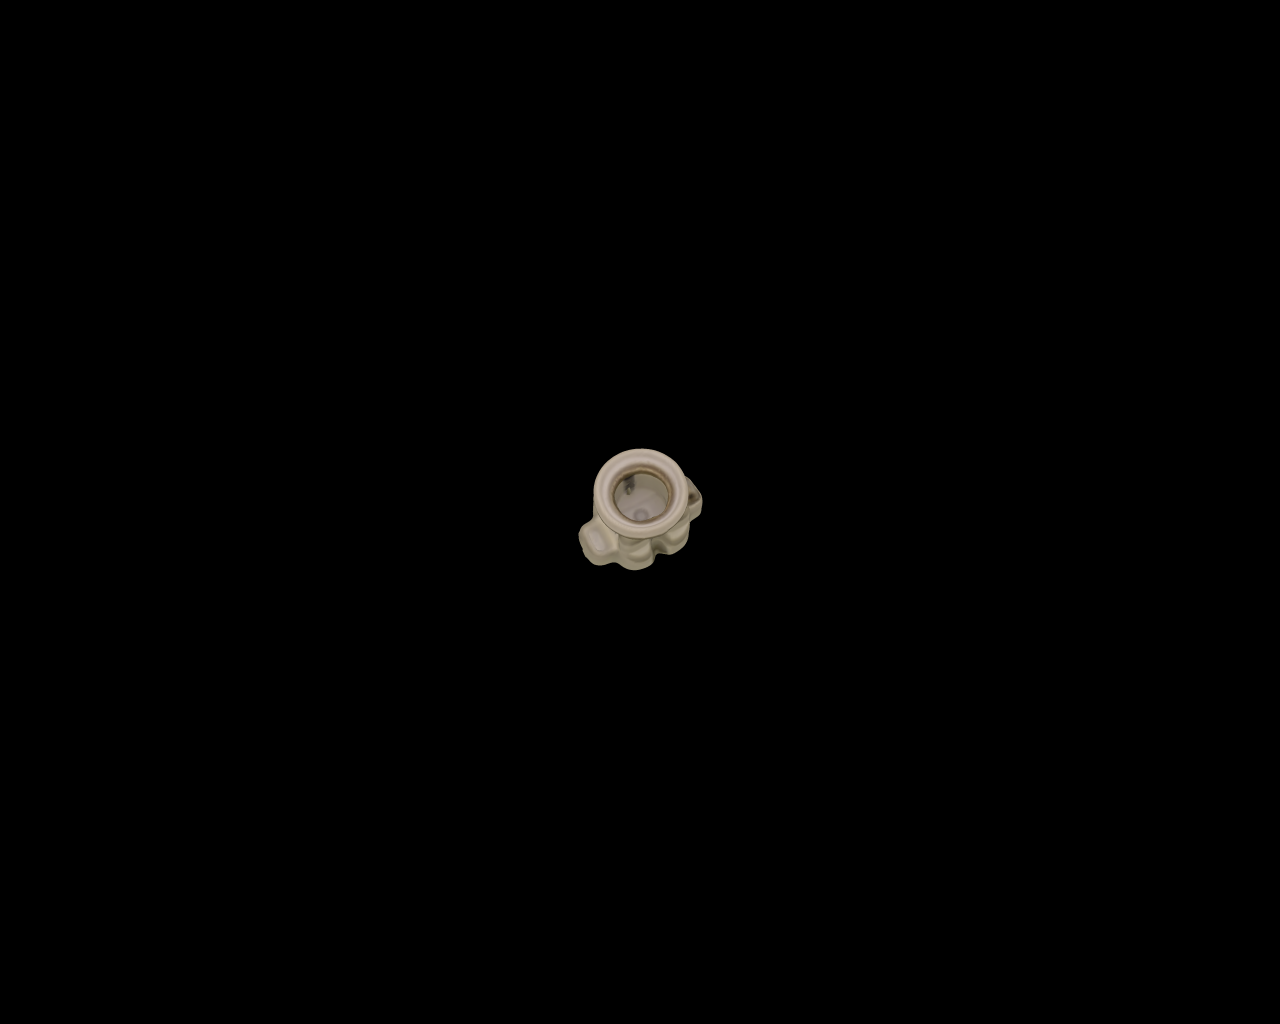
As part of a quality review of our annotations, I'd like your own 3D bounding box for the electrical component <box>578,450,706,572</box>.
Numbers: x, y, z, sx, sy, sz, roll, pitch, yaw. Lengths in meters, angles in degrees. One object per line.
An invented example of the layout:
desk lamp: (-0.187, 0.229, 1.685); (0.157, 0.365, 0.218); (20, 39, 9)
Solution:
electrical component: (0.001, -0.003, 0.650); (0.078, 0.058, 0.057); (-26, -20, -11)
